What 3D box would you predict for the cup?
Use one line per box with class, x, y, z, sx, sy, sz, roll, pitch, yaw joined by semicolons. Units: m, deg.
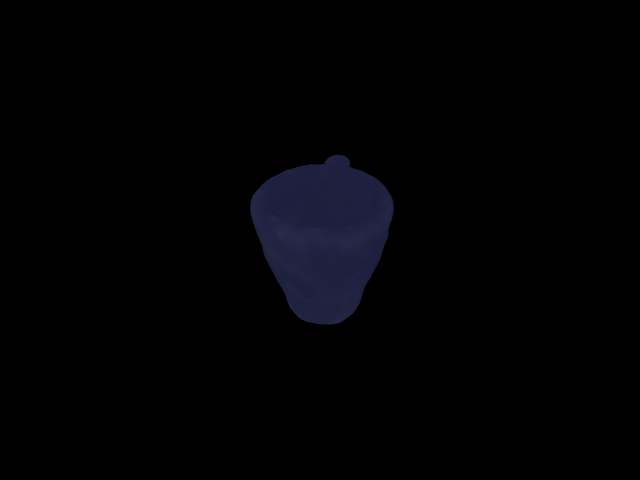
cup;0.004;0.001;0.400;0.091;0.095;0.118;6;36;8
